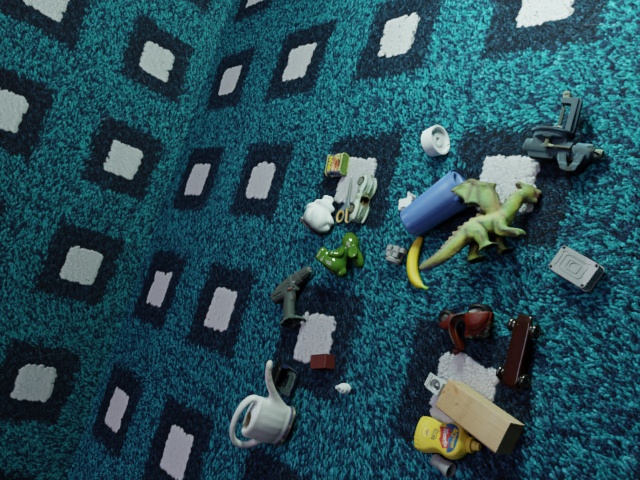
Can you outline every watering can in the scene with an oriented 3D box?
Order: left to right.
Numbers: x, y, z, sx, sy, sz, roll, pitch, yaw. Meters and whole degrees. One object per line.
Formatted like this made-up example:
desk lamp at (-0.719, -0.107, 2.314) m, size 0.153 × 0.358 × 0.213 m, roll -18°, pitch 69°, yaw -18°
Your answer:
watering can at (-0.186, 0.619, 1.879) m, size 0.346 × 0.223 × 0.105 m, roll -62°, pitch 23°, yaw 4°

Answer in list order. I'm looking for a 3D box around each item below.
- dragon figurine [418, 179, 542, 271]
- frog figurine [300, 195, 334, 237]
dragon figurine at (0.471, -0.066, 1.561) m, size 0.409 × 0.120 × 0.247 m, roll -16°, pitch 66°, yaw 13°
frog figurine at (0.006, -0.107, 2.118) m, size 0.138 × 0.122 × 0.159 m, roll 42°, pitch 95°, yaw 14°
